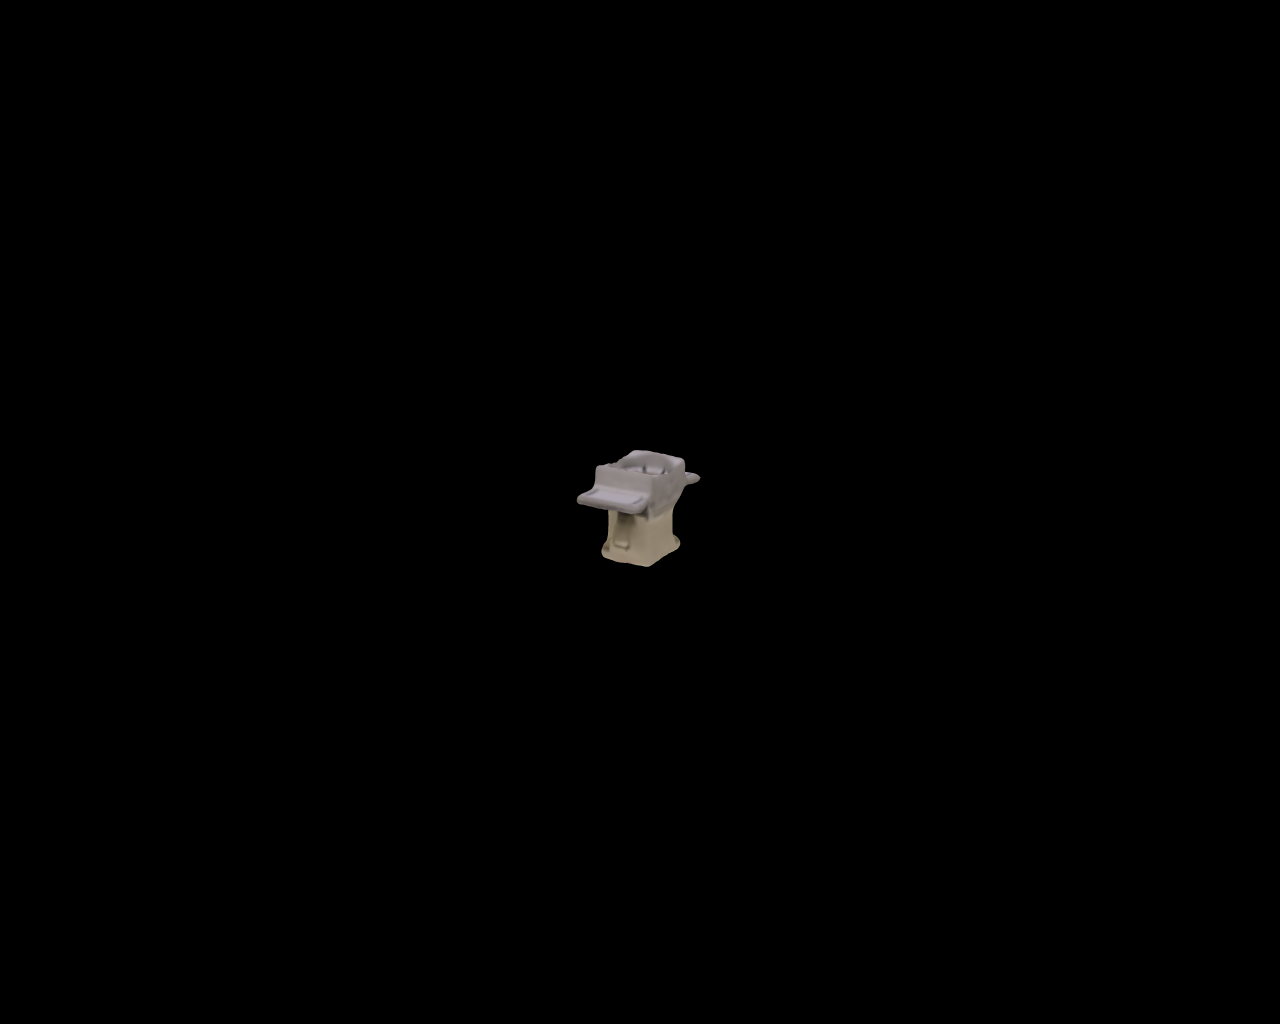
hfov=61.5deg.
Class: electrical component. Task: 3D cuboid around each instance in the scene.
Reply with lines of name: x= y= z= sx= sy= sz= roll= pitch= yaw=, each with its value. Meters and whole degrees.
electrical component: x=0.001 y=-0.003 z=0.650 sx=0.042 sy=0.063 sz=0.081 roll=11 pitch=21 yaw=30
